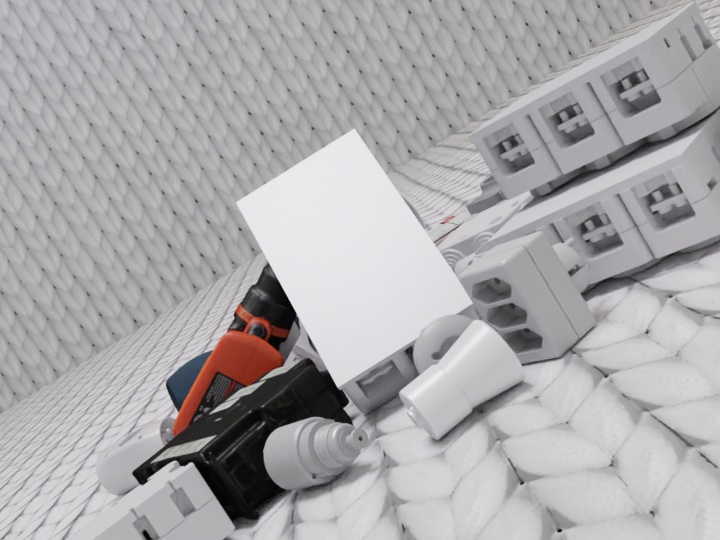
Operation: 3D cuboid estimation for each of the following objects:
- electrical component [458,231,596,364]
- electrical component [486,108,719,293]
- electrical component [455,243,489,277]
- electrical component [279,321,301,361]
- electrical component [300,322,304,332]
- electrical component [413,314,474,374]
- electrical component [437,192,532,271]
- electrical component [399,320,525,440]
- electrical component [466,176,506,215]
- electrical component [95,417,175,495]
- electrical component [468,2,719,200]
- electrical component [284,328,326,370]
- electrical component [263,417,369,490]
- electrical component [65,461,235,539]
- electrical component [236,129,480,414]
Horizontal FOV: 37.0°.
[{"bbox_3d":[0.112,0.008,0.650,0.077,0.065,0.047,-36,8,-32],"label":"electrical component"},{"bbox_3d":[0.173,-0.035,0.703,0.150,0.061,0.089,-26,9,41],"label":"electrical component"},{"bbox_3d":[0.107,0.004,0.790,0.077,0.044,0.079,-27,8,32],"label":"electrical component"},{"bbox_3d":[-0.074,0.081,1.019,0.055,0.047,0.055,-31,7,4],"label":"electrical component"},{"bbox_3d":[-0.085,0.066,1.194,0.065,0.044,0.044,-41,11,-29],"label":"electrical component"},{"bbox_3d":[0.055,0.053,0.681,0.048,0.048,0.062,-33,0,-10],"label":"electrical component"},{"bbox_3d":[0.117,-0.024,0.917,0.100,0.048,0.100,-26,9,41],"label":"electrical component"},{"bbox_3d":[0.055,0.065,0.611,0.065,0.044,0.044,-38,8,-10],"label":"electrical component"},{"bbox_3d":[0.200,-0.098,1.025,0.186,0.060,0.105,-36,8,-28],"label":"electrical component"},{"bbox_3d":[-0.187,0.160,0.969,0.077,0.043,0.079,-29,7,21],"label":"electrical component"},{"bbox_3d":[0.163,-0.108,0.727,0.150,0.061,0.089,-25,9,44],"label":"electrical component"},{"bbox_3d":[-0.031,0.063,0.897,0.081,0.042,0.063,-61,1,-24],"label":"electrical component"},{"bbox_3d":[-0.024,0.108,0.648,0.078,0.040,0.040,-24,10,46],"label":"electrical component"},{"bbox_3d":[-0.126,0.163,0.639,0.089,0.055,0.050,-35,8,-25],"label":"electrical component"},{"bbox_3d":[0.000,0.000,0.781,0.105,0.186,0.060,-32,-36,0],"label":"electrical component"}]
